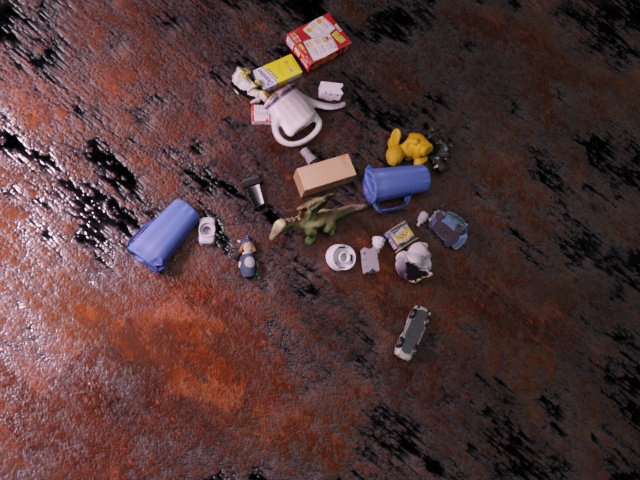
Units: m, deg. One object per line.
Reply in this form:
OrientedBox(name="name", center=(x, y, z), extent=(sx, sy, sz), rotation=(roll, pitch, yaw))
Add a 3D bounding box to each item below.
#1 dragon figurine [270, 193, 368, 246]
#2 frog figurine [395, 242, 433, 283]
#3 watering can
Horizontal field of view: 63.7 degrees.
OrientedBox(name="dragon figurine", center=(0.005, -0.090, 1.796), extent=(0.413, 0.239, 0.123), rotation=(-25, 76, -14))
OrientedBox(name="frog figurine", center=(0.344, 0.074, 1.894), extent=(0.137, 0.120, 0.163), rotation=(12, 38, -3))
OrientedBox(name="watering can", center=(-0.067, -0.501, 1.969), extent=(0.353, 0.103, 0.223), rotation=(-43, 99, -27))
